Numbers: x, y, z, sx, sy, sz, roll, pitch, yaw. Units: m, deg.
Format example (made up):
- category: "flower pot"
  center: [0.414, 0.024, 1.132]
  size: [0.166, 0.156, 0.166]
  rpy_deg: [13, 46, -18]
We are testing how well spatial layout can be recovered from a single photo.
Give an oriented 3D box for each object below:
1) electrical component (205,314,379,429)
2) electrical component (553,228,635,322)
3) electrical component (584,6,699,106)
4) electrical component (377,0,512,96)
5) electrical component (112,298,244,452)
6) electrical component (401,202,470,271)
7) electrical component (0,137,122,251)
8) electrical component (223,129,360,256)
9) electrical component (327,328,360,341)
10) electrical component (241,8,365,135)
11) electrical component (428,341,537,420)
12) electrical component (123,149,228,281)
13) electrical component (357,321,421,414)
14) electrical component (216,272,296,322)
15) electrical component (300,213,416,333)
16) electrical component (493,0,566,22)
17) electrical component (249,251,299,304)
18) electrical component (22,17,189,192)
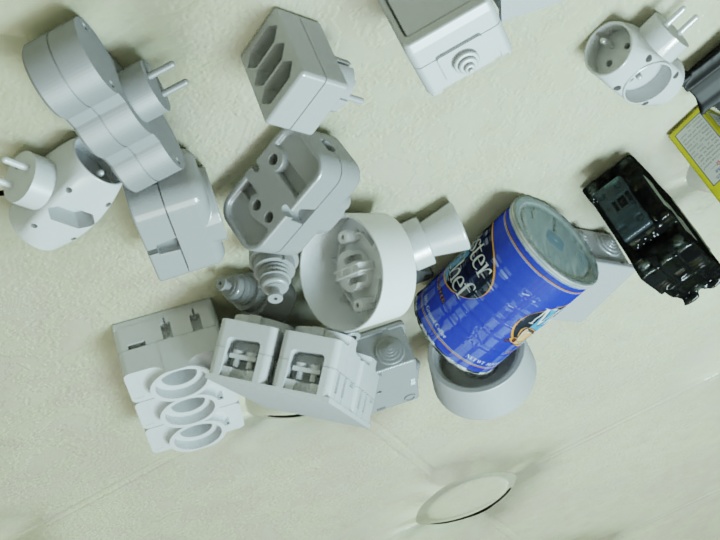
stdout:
- category: "electrical component"
  center: [-0.052, 0.091, 0.953]
  size: [0.105, 0.060, 0.186]
  rpy_deg: [10, 167, 13]
- category: "electrical component"
  center: [0.206, 0.004, 1.060]
  size: [0.100, 0.048, 0.099]
  rpy_deg: [7, 136, -36]
- category: "electrical component"
  center: [0.226, -0.171, 0.831]
  size: [0.077, 0.044, 0.079]
  rpy_deg: [15, 131, -43]
- category: "electrical component"
  center: [0.051, -0.165, 0.692]
  size: [0.062, 0.096, 0.061]
  rpy_deg: [-29, 146, 9]
- category: "electrical component"
  center: [-0.161, 0.102, 0.976]
  size: [0.089, 0.061, 0.150]
  rpy_deg: [-16, 146, -10]
- category: "electrical component"
  center: [0.063, -0.028, 0.937]
  size: [0.055, 0.045, 0.045]
  rpy_deg: [-23, 147, 2]
- category: "electrical component"
  center: [-0.216, -0.058, 0.737]
  size: [0.077, 0.043, 0.079]
  rpy_deg: [-39, 143, 24]
- category: "electrical component"
  center: [-0.049, -0.058, 0.811]
  size: [0.095, 0.053, 0.059]
  rpy_deg: [-48, 152, 22]
- category: "electrical component"
  center: [-0.017, 0.037, 0.967]
  size: [0.048, 0.062, 0.048]
  rpy_deg: [-15, 146, -11]
- category: "electrical component"
  center: [-0.030, -0.129, 0.724]
  size: [0.077, 0.065, 0.047]
  rpy_deg: [10, 135, -39]
- category: "electrical component"
  center: [0.120, 0.089, 1.083]
  size: [0.108, 0.108, 0.060]
  rpy_deg: [-23, 140, 1]
- category: "electrical component"
  center: [-0.135, -0.041, 0.797]
  size: [0.059, 0.053, 0.095]
  rpy_deg: [-18, 146, -6]
- category: "electrical component"
  center: [0.012, 0.105, 1.092]
  size: [0.100, 0.048, 0.099]
  rpy_deg: [-18, 146, -6]
- category: "electrical component"
  center: [-0.091, 0.020, 0.922]
  size: [0.040, 0.040, 0.078]
  rpy_deg: [-41, 142, 26]
- category: "electrical component"
  center: [0.000, 0.000, 0.897]
  size: [0.064, 0.099, 0.099]
  rpy_deg: [-9, 145, -30]
- category: "electrical component"
  center: [0.120, -0.252, 0.642]
  size: [0.105, 0.060, 0.186]
  rpy_deg: [-20, 146, -4]
- category: "electrical component"
  center: [-0.069, -0.007, 0.868]
  size: [0.040, 0.078, 0.040]
  rpy_deg: [-4, 139, -3]
- category: "electrical component"
  center: [-0.147, -0.111, 0.694]
  size: [0.074, 0.052, 0.138]
  rpy_deg: [-26, 146, 6]
